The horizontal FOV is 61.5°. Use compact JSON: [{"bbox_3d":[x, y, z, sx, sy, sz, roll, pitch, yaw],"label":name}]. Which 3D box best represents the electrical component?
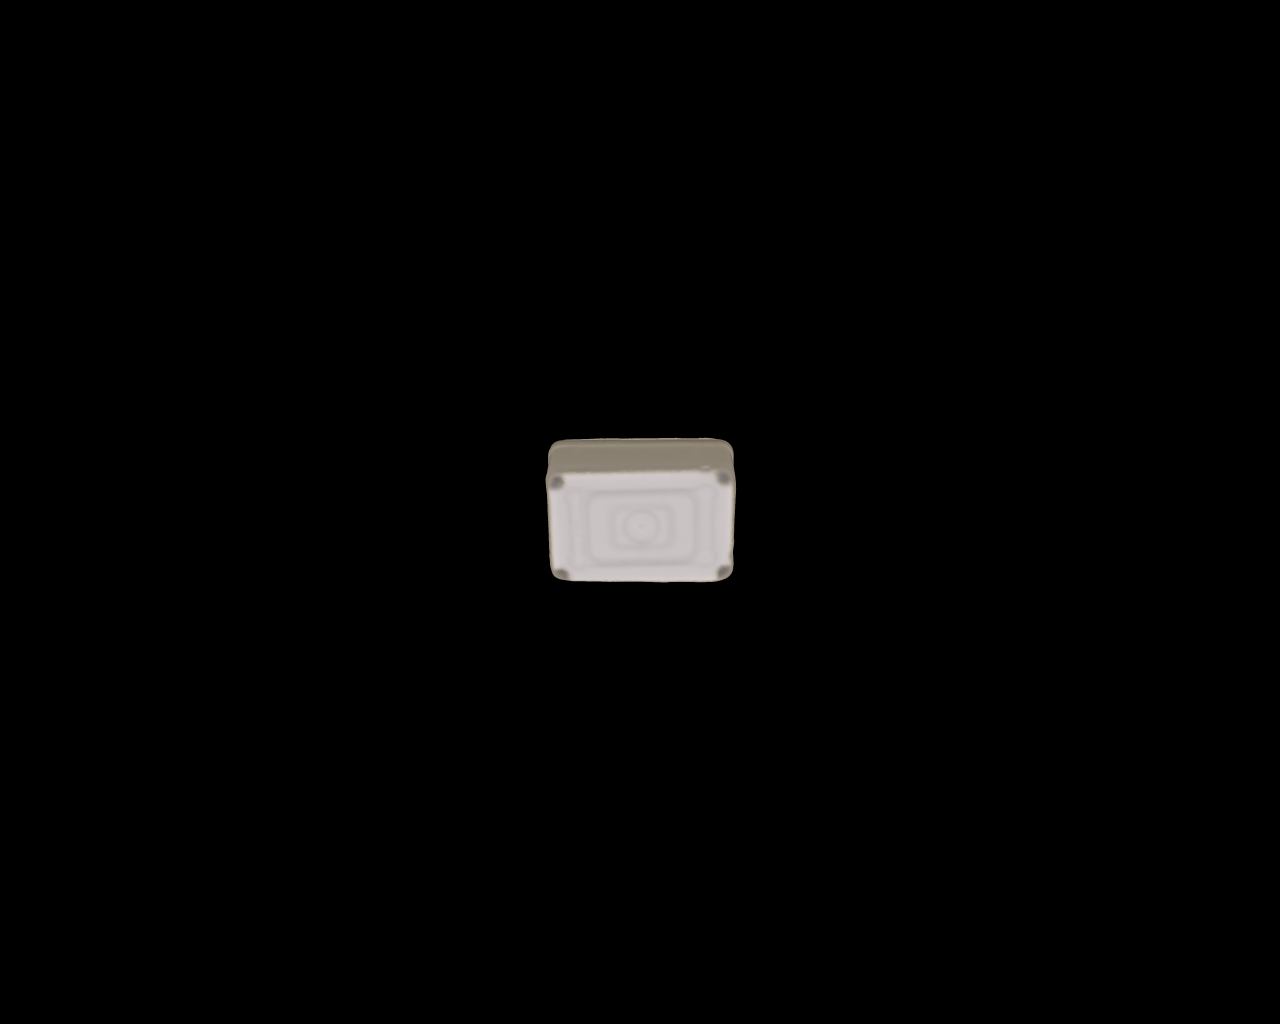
[{"bbox_3d":[0.001,-0.003,0.650,0.113,0.078,0.057,0,25,0],"label":"electrical component"}]
